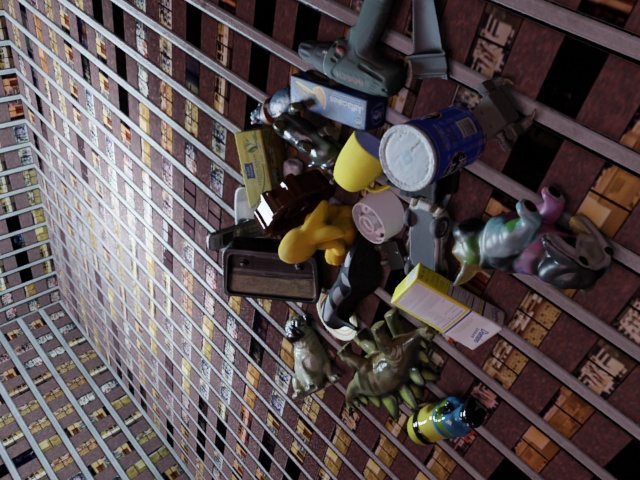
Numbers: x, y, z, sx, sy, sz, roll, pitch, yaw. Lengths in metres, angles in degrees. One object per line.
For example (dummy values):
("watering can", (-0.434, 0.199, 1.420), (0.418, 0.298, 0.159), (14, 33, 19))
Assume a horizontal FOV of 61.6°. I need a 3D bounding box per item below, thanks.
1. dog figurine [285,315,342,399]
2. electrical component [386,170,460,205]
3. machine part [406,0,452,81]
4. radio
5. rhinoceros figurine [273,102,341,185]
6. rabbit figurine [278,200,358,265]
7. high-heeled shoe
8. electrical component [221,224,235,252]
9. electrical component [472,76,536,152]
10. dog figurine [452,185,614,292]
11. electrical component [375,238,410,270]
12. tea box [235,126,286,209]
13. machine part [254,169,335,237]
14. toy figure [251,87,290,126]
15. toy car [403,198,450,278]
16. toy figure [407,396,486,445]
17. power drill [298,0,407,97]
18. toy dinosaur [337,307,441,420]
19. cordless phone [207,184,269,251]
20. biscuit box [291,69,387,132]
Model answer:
("dog figurine", (-0.041, 0.301, 1.402), (0.172, 0.121, 0.190), (-48, 59, 47))
("electrical component", (0.171, -0.105, 0.924), (0.119, 0.075, 0.047), (27, 130, 42))
("machine part", (0.166, -0.319, 0.833), (0.084, 0.039, 0.138), (21, 128, 47))
("radio", (-0.109, 0.068, 1.254), (0.230, 0.073, 0.131), (4, 118, 6))
("rhinoceros figurine", (-0.012, -0.182, 1.048), (0.190, 0.073, 0.112), (40, 167, 4))
("rabbit figurine", (-0.002, -0.003, 1.103), (0.122, 0.173, 0.162), (61, 147, 10))
("high-heeled shoe", (0.057, 0.085, 1.169), (0.145, 0.086, 0.248), (29, 113, 59))
("electrical component", (-0.185, 0.018, 1.373), (0.134, 0.115, 0.058), (57, 138, 9))
("electrical component", (0.268, -0.188, 0.788), (0.102, 0.045, 0.078), (58, 171, 11))
("dog figurine", (0.301, 0.026, 0.825), (0.191, 0.108, 0.219), (51, 145, 11))
("electrical component", (0.150, 0.026, 1.063), (0.094, 0.021, 0.063), (-12, 101, 52))
("tea box", (-0.122, -0.163, 1.190), (0.068, 0.098, 0.169), (-4, 104, 24))
("machine part", (-0.055, -0.077, 1.126), (0.056, 0.179, 0.179), (56, 142, 15))
("toy figure", (-0.093, -0.276, 1.137), (0.154, 0.064, 0.057), (-13, 116, 51))
("toy car", (0.194, 0.011, 0.968), (0.074, 0.056, 0.201), (27, 137, 39))
("toy figure", (0.249, 0.366, 1.091), (0.180, 0.089, 0.082), (-37, 77, 54))
("power drill", (0.057, -0.357, 0.904), (0.232, 0.086, 0.207), (40, 133, 25))
("toy dinosaur", (0.134, 0.289, 1.173), (0.198, 0.105, 0.471), (52, 146, 9))
("cordless phone", (-0.193, -0.056, 1.284), (0.089, 0.184, 0.146), (36, 135, 37))
("biscuit box", (0.031, -0.262, 1.003), (0.203, 0.059, 0.062), (30, 131, 36))
